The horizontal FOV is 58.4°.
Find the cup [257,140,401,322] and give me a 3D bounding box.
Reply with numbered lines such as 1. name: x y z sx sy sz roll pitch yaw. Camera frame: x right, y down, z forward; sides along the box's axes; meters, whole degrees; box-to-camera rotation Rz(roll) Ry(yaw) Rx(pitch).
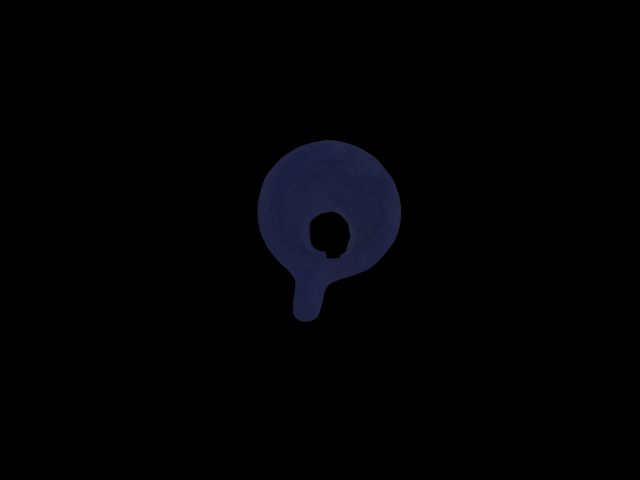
1. cup: 0.004 0.001 0.400 0.091 0.095 0.118 11 79 3
